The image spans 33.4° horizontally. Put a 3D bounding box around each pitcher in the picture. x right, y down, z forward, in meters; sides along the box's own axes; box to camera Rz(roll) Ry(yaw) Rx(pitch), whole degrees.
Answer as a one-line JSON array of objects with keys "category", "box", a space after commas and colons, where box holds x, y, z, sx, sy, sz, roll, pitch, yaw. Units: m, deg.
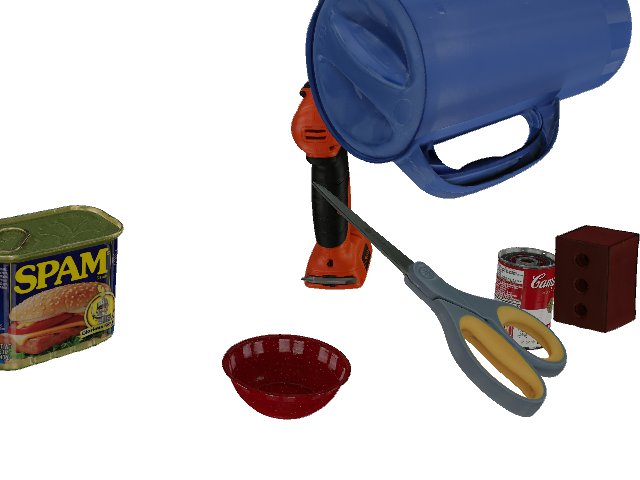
[{"category": "pitcher", "box": [0.123, -0.137, 0.804, 0.242, 0.149, 0.145, -17, 33, -33]}]

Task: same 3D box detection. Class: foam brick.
[{"category": "foam brick", "box": [0.232, 0.032, 0.900, 0.053, 0.078, 0.051, 12, 22, 42]}]

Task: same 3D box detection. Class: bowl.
[{"category": "bowl", "box": [-0.043, 0.178, 1.340, 0.162, 0.055, 0.162, 3, 22, -1]}]

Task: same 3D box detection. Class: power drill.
[{"category": "power drill", "box": [0.014, -0.062, 0.989, 0.057, 0.188, 0.184, 0, 23, 13]}]

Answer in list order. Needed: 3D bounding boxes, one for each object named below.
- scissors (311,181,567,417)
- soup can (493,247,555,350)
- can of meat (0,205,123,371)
[{"category": "scissors", "box": [0.081, 0.028, 0.677, 0.096, 0.016, 0.202, -6, 48, -43]}, {"category": "soup can", "box": [0.232, 0.066, 1.221, 0.068, 0.102, 0.068, 2, 17, -1]}, {"category": "can of meat", "box": [-0.184, 0.031, 0.708, 0.101, 0.084, 0.058, -15, 31, -42]}]
